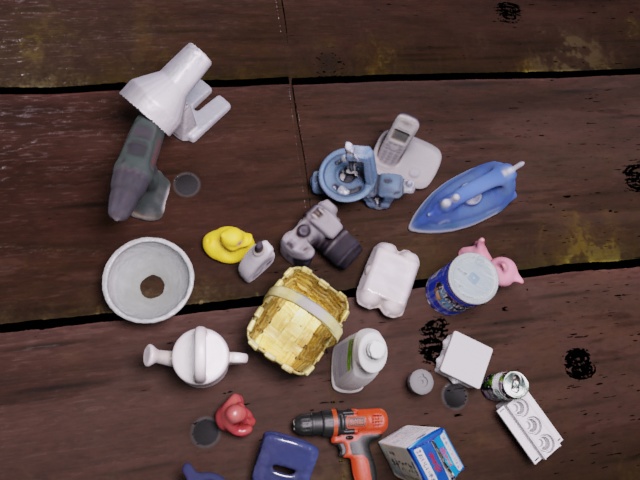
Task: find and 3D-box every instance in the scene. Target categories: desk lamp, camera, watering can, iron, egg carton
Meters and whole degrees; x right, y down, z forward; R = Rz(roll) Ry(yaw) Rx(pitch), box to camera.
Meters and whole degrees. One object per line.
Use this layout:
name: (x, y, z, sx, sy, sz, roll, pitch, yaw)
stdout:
desk lamp: (-0.283, -0.285, 1.143, 0.118, 0.213, 0.203, 40, 71, 4)
camera: (0.011, 0.004, 1.166, 0.137, 0.100, 0.143, 42, 71, 5)
watering can: (-0.219, 0.210, 1.015, 0.173, 0.194, 0.101, -19, 77, -14)
iron: (0.316, -0.095, 1.227, 0.259, 0.141, 0.118, -27, 79, -16)
egg carton: (0.139, 0.081, 1.181, 0.107, 0.069, 0.150, 22, 71, -3)

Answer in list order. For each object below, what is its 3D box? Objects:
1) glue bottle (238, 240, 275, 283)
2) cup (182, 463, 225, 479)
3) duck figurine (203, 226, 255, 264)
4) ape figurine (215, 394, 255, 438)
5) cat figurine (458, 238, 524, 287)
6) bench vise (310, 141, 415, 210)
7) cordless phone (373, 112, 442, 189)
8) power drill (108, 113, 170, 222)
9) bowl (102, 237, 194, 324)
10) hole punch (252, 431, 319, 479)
glue bottle: (-0.119, 0.031, 1.097, 0.078, 0.173, 0.037, -41, 83, -18)
cup: (-0.204, 0.441, 1.001, 0.092, 0.095, 0.117, -32, 81, -17)
duck figurine: (-0.181, 0.002, 1.142, 0.104, 0.086, 0.077, 3, 73, -9)
ape figurine: (-0.154, 0.321, 1.047, 0.076, 0.092, 0.078, 2, 73, -9)
cat figurine: (0.363, 0.051, 1.203, 0.067, 0.117, 0.128, -28, 80, -16)
bench vise: (0.095, -0.144, 1.162, 0.207, 0.219, 0.121, -8, 75, -12)
cordless phone: (0.194, -0.193, 1.212, 0.147, 0.185, 0.094, 18, 71, -4)
power drill: (-0.338, -0.113, 1.085, 0.075, 0.208, 0.230, 10, 72, -6)
bowl: (-0.324, 0.083, 1.099, 0.167, 0.074, 0.167, 3, 73, -9)
hole punch: (-0.062, 0.407, 1.037, 0.108, 0.091, 0.101, 17, 71, -4)
